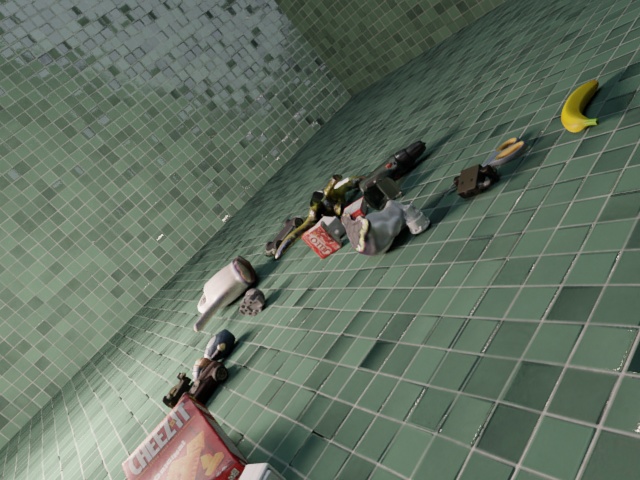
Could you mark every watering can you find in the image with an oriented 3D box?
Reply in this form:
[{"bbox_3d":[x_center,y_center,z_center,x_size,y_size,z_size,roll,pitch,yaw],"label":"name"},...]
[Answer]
[{"bbox_3d":[-0.311,0.168,1.678,0.224,0.103,0.352,-40,16,5],"label":"watering can"}]

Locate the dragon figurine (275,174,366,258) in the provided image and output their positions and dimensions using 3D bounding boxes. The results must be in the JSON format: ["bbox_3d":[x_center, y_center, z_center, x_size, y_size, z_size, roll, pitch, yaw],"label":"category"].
[{"bbox_3d":[0.005,-0.085,1.683,0.412,0.122,0.242,-41,-2,-5],"label":"dragon figurine"}]

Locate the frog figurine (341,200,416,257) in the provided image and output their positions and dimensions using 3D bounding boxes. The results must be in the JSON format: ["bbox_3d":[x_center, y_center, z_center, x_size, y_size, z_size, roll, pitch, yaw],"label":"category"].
[{"bbox_3d":[0.148,-0.028,1.198,0.160,0.123,0.136,-9,-8,-24],"label":"frog figurine"}]
